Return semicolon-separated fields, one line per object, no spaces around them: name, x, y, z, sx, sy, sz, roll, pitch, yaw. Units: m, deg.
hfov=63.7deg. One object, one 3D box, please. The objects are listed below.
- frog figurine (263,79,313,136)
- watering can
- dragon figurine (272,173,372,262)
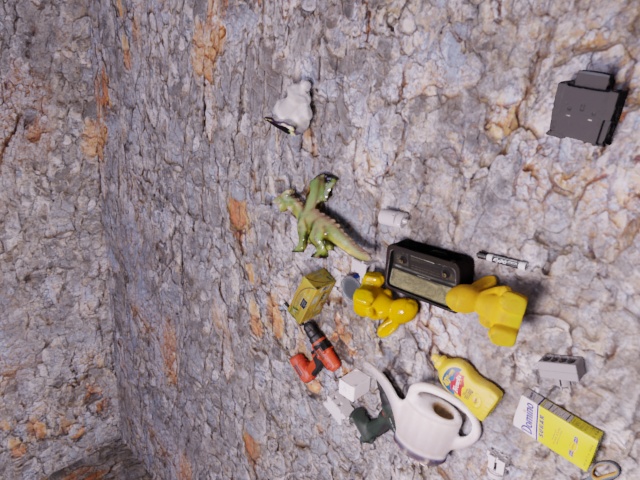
frog figurine;-0.073;-0.398;1.536;0.138;0.121;0.160;24;83;48
watering can;0.256;0.476;1.405;0.349;0.105;0.221;22;111;19
dragon figurine;0.005;-0.077;1.537;0.411;0.123;0.241;8;100;43
